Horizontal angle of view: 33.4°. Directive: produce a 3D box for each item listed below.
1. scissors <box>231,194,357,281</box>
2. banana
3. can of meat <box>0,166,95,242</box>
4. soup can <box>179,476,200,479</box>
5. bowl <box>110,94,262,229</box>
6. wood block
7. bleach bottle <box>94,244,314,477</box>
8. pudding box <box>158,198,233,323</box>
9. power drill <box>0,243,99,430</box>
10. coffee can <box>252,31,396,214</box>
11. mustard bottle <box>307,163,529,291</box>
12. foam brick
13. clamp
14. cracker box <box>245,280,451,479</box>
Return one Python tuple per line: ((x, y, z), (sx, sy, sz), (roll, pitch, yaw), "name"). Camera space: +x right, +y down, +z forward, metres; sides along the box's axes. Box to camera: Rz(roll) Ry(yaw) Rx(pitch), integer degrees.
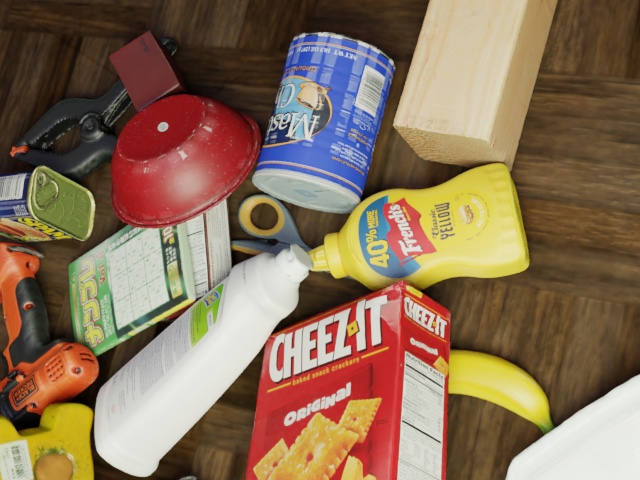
((-0.007, 0.001, 1.009), (0.202, 0.016, 0.096), (-2, 74, 23), "scissors")
((0.108, 0.127, 0.907), (0.198, 0.037, 0.069), (6, 76, 25), "banana")
((-0.297, -0.034, 1.100), (0.084, 0.102, 0.057), (-4, 72, 25), "can of meat")
((-0.106, 0.269, 0.941), (0.068, 0.068, 0.102), (-46, 63, 5), "soup can")
((-0.139, -0.087, 1.009), (0.162, 0.055, 0.162), (-16, 43, 15), "bowl")
((0.146, -0.175, 0.954), (0.090, 0.090, 0.206), (12, 79, 26), "wood block")
((-0.100, 0.099, 0.951), (0.251, 0.068, 0.102), (-43, 33, 21), "bleach bottle")
((-0.129, 0.016, 1.034), (0.090, 0.039, 0.113), (-19, 69, 34), "pudding box")
((-0.319, 0.112, 1.087), (0.185, 0.057, 0.188), (-37, 64, 18), "power drill")
((0.004, -0.107, 0.988), (0.103, 0.102, 0.140), (10, 78, 26), "coffee can")
((0.081, -0.001, 0.938), (0.192, 0.058, 0.096), (-13, 68, 14), "mustard bottle")
((-0.168, -0.161, 1.081), (0.053, 0.051, 0.078), (-31, 66, 5), "foam brick")
((-0.229, -0.108, 1.128), (0.210, 0.036, 0.164), (-21, 67, 13), "clamp")
((0.019, 0.157, 0.857), (0.164, 0.072, 0.213), (-25, 45, 37), "cracker box")
